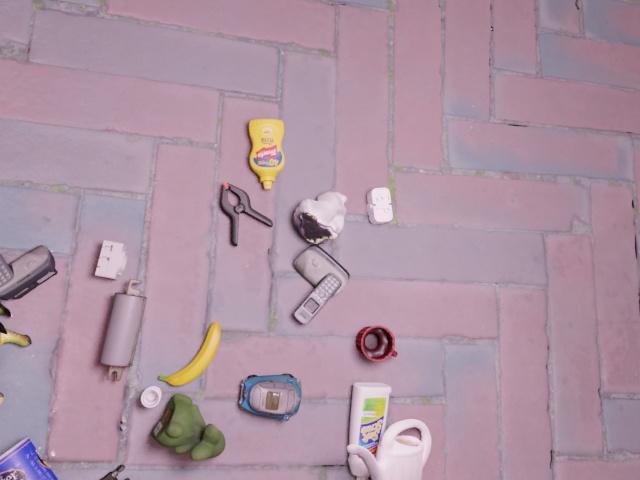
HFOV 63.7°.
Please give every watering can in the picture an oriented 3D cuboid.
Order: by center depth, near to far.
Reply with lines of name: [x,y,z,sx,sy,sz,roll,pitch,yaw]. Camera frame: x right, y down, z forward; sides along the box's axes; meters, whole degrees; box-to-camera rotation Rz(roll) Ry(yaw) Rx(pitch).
watering can: [0.170,0.566,1.271,0.347,0.104,0.225,8,87,-46]

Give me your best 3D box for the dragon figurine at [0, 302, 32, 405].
dragon figurine: [-0.834,0.224,1.166,0.244,0.121,0.410,-40,90,-7]

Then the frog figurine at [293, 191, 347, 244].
frog figurine: [0.004,-0.071,1.408,0.137,0.120,0.163,23,42,0]
